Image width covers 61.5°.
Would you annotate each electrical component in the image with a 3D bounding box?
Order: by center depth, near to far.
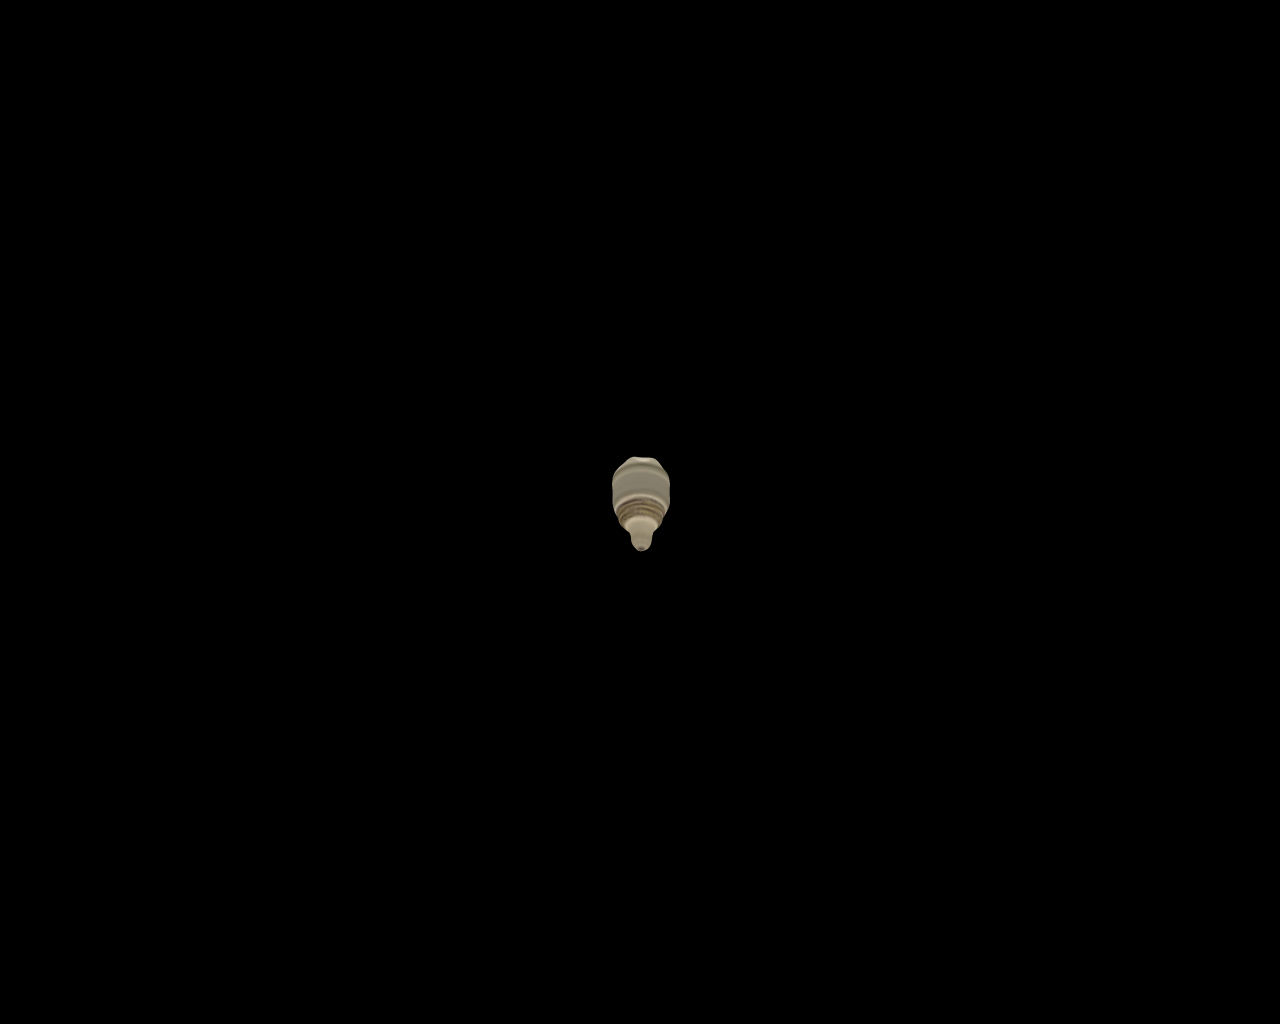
[{"bbox_3d":[0.001,-0.003,0.650,0.035,0.061,0.035,0,-36,0],"label":"electrical component"}]
